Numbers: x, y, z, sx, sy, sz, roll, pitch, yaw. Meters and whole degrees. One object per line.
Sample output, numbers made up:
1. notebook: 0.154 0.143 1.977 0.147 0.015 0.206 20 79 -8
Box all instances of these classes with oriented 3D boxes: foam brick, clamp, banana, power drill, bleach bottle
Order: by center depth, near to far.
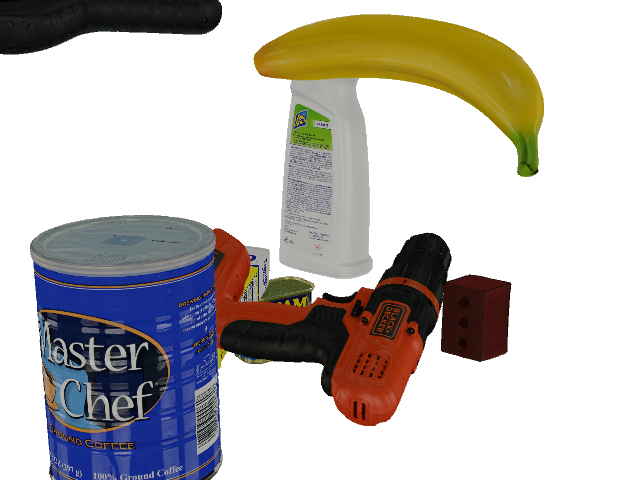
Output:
1. banana: 0.051 -0.099 0.612 0.198 0.069 0.037 24 -29 32
2. clamp: -0.158 -0.146 0.636 0.171 0.039 0.120 -11 31 -29
3. power drill: -0.006 0.044 0.797 0.188 0.057 0.184 10 41 17
4. foam brick: 0.161 0.080 1.107 0.053 0.078 0.051 12 17 41
5. bleach bottle: 0.011 -0.092 1.118 0.103 0.251 0.067 13 16 34

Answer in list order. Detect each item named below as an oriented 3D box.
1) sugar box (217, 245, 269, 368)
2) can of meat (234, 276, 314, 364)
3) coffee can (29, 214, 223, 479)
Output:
1. sugar box: -0.110 0.052 0.950 0.093 0.048 0.176 6 26 9
2. can of meat: -0.058 0.096 1.292 0.101 0.084 0.058 -10 18 -36
3. coffee can: -0.110 0.065 0.616 0.103 0.140 0.103 -1 16 0
